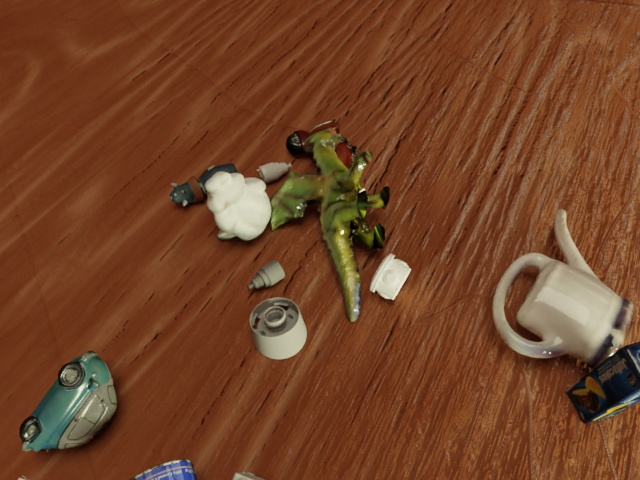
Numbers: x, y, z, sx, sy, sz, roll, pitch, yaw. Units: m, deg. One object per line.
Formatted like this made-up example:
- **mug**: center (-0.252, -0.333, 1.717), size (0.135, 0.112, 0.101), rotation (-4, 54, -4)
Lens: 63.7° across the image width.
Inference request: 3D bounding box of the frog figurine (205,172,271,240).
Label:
- **frog figurine**: center (-0.160, -0.079, 1.026), size (0.123, 0.140, 0.155), rotation (31, -31, 19)

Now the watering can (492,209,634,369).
- **watering can**: center (0.461, 0.090, 0.943), size (0.226, 0.353, 0.101), rotation (33, -31, 20)

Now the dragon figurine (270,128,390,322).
- **dragon figurine**: center (0.003, -0.053, 1.049), size (0.242, 0.416, 0.120), rotation (2, -19, 31)
